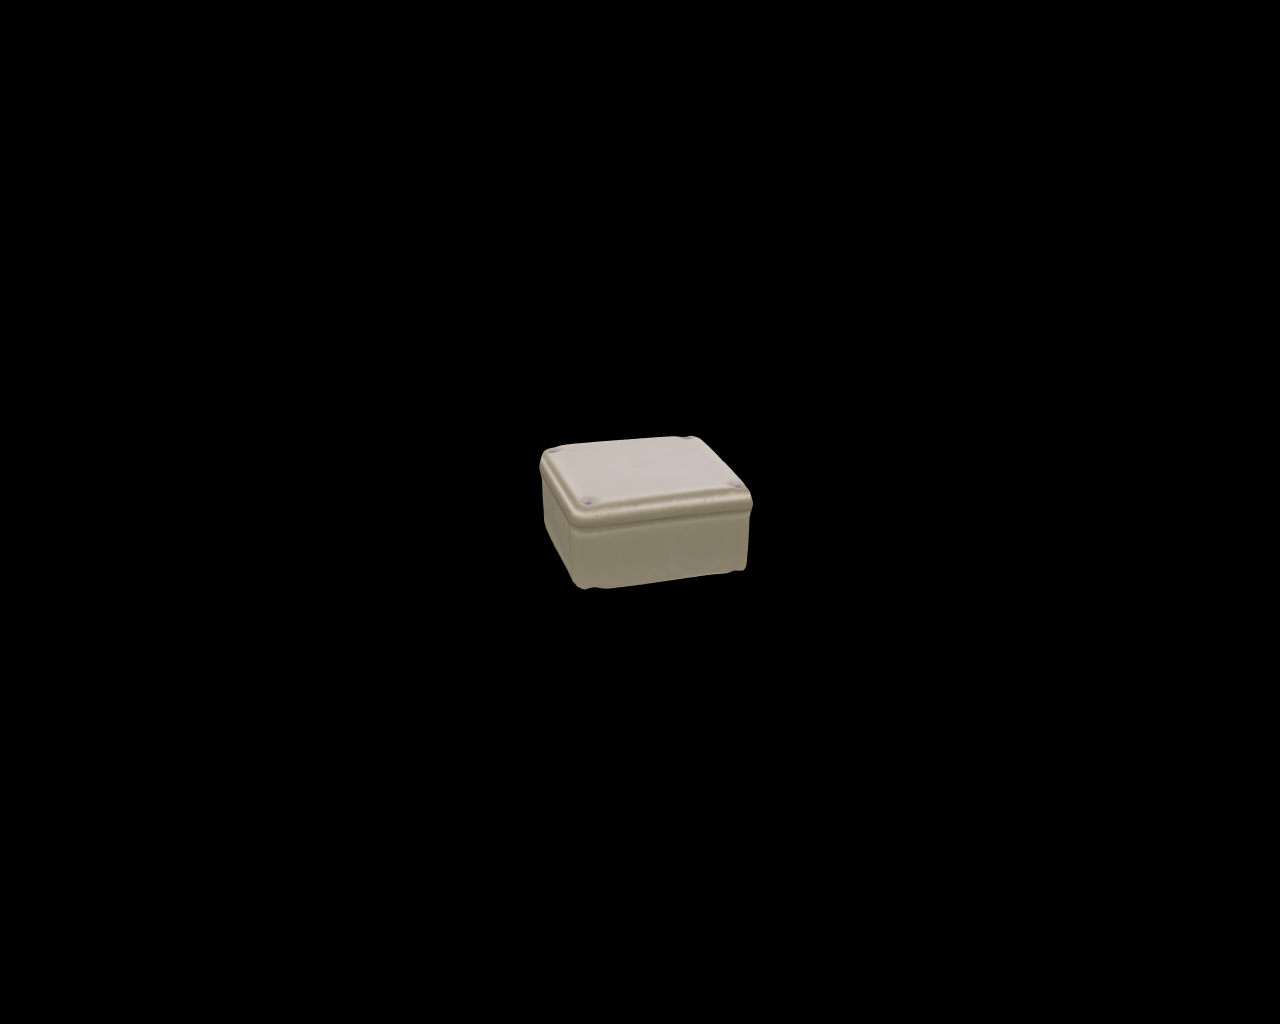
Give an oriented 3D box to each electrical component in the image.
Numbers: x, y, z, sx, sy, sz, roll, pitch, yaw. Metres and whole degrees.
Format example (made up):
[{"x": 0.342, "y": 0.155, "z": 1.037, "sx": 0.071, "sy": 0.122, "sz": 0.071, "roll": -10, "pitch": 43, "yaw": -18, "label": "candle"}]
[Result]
[{"x": 0.001, "y": -0.003, "z": 0.650, "sx": 0.109, "sy": 0.056, "sz": 0.109, "roll": -6, "pitch": 23, "yaw": -14, "label": "electrical component"}]
